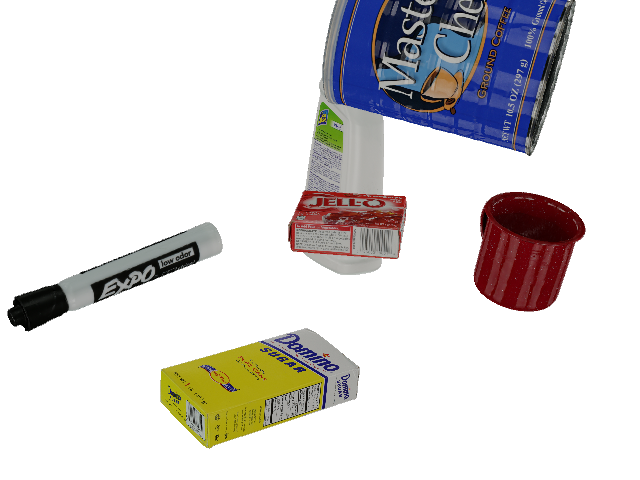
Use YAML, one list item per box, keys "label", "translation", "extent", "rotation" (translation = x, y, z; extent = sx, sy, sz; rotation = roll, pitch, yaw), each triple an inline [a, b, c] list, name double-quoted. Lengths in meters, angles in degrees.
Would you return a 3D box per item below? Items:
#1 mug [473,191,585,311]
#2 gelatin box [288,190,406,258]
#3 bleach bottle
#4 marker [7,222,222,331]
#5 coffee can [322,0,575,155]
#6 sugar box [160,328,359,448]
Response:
- label: "mug"
  translation: [0.185, 0.006, 1.004]
  extent: [0.093, 0.081, 0.117]
  rotation: [-8, 36, -27]
- label: "gelatin box"
  translation: [0.023, -0.015, 0.868]
  extent: [0.089, 0.030, 0.073]
  rotation: [4, 23, 7]
- label: "bleach bottle"
  translation: [0.032, -0.096, 1.157]
  extent: [0.067, 0.251, 0.103]
  rotation: [-8, 25, -36]
- label: "marker"
  translation: [-0.107, 0.019, 0.563]
  extent: [0.120, 0.020, 0.020]
  rotation: [-23, 12, -30]
- label: "coffee can"
  translation: [0.084, -0.123, 0.701]
  extent: [0.140, 0.103, 0.102]
  rotation: [17, 4, 13]
- label: "sugar box"
  translation: [-0.058, 0.141, 1.049]
  extent: [0.175, 0.048, 0.093]
  rotation: [-16, 32, -33]
